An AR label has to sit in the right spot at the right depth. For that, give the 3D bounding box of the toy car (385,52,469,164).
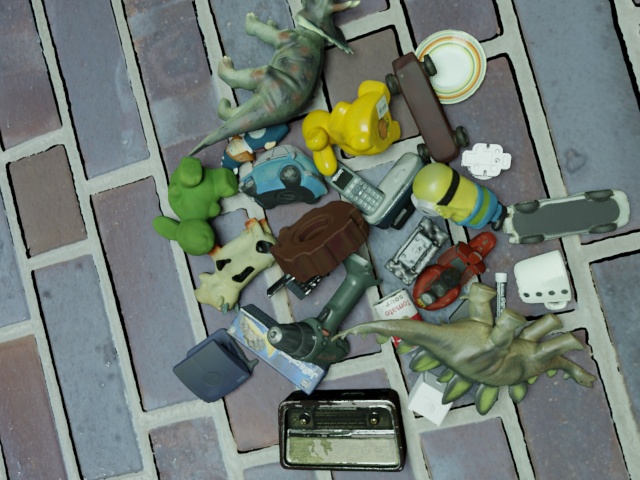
[{"bbox_3d":[0.189,-0.231,0.952,0.089,0.053,0.202,-23,100,26],"label":"toy car"}]

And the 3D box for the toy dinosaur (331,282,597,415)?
[{"bbox_3d":[0.254,0.179,0.871,0.471,0.105,0.198,22,108,-15],"label":"toy dinosaur"}]

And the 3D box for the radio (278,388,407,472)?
[{"bbox_3d":[0.040,0.347,0.991,0.230,0.073,0.131,-5,90,12],"label":"radio"}]

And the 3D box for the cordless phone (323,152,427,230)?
[{"bbox_3d":[0.100,-0.116,0.980,0.184,0.088,0.146,40,99,27],"label":"cordless phone"}]

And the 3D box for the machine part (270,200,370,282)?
[{"bbox_3d":[-0.002,-0.003,0.945,0.179,0.179,0.056,-27,114,11],"label":"machine part"}]

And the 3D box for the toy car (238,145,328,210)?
[{"bbox_3d":[-0.068,-0.122,1.006,0.162,0.109,0.103,-8,66,23],"label":"toy car"}]

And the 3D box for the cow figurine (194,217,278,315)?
[{"bbox_3d":[-0.159,0.058,1.031,0.195,0.085,0.127,-36,77,9],"label":"cow figurine"}]

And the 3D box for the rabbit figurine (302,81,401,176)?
[{"bbox_3d":[0.038,-0.191,0.966,0.173,0.121,0.162,11,57,34],"label":"rabbit figurine"}]

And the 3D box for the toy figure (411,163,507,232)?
[{"bbox_3d":[0.235,-0.071,0.908,0.180,0.082,0.089,13,86,-23],"label":"toy figure"}]

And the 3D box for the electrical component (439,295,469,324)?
[{"bbox_3d":[0.262,0.141,0.957,0.102,0.045,0.078,-46,81,9],"label":"electrical component"}]

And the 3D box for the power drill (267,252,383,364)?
[{"bbox_3d":[0.018,0.120,0.931,0.086,0.231,0.207,20,75,31],"label":"power drill"}]

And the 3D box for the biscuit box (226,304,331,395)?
[{"bbox_3d":[-0.077,0.205,1.022,0.203,0.063,0.059,34,98,10],"label":"biscuit box"}]

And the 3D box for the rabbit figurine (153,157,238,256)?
[{"bbox_3d":[-0.246,-0.048,1.011,0.159,0.121,0.170,-21,63,35],"label":"rabbit figurine"}]

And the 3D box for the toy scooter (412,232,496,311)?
[{"bbox_3d":[0.230,0.055,0.918,0.184,0.135,0.075,-45,83,10],"label":"toy scooter"}]

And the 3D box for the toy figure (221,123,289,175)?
[{"bbox_3d":[-0.133,-0.188,1.035,0.154,0.064,0.057,-33,126,9],"label":"toy figure"}]

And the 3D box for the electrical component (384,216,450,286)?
[{"bbox_3d":[0.169,0.018,0.931,0.058,0.134,0.115,37,96,9],"label":"electrical component"}]

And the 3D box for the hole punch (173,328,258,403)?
[{"bbox_3d":[-0.206,0.248,1.039,0.142,0.092,0.116,-37,87,7],"label":"hole punch"}]

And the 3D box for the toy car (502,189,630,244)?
[{"bbox_3d":[0.417,-0.039,0.918,0.202,0.056,0.073,-9,95,13],"label":"toy car"}]

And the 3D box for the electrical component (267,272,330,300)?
[{"bbox_3d":[-0.041,0.075,1.001,0.119,0.075,0.047,-43,105,5],"label":"electrical component"}]

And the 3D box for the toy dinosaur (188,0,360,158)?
[{"bbox_3d":[-0.067,-0.291,0.961,0.192,0.131,0.404,23,86,17],"label":"toy dinosaur"}]
